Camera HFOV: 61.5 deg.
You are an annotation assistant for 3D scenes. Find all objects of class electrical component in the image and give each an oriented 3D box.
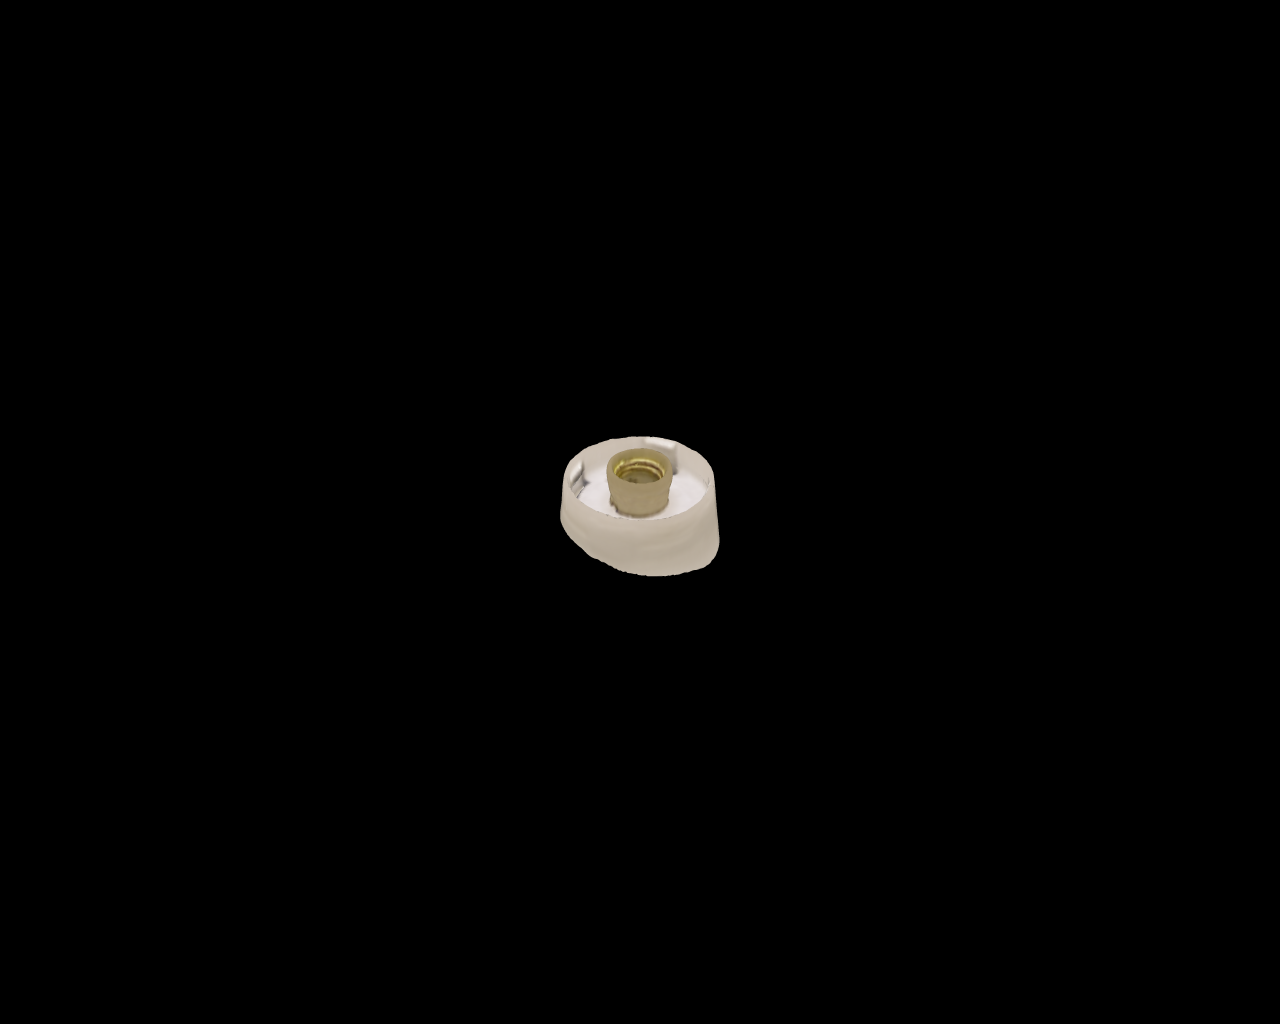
[{"bbox_3d":[0.001,-0.003,0.650,0.099,0.064,0.099,0,36,0],"label":"electrical component"}]
